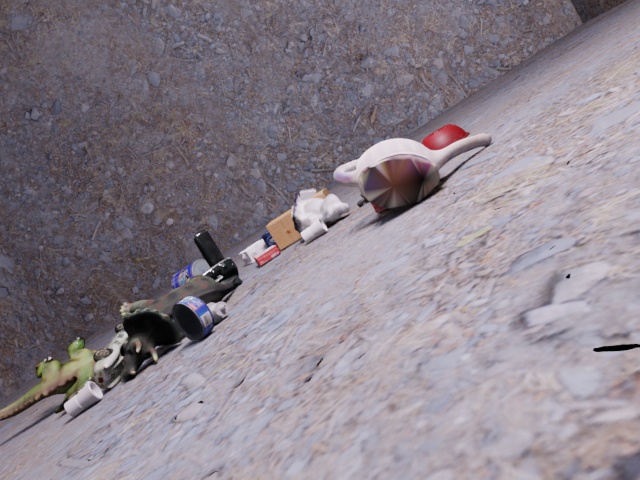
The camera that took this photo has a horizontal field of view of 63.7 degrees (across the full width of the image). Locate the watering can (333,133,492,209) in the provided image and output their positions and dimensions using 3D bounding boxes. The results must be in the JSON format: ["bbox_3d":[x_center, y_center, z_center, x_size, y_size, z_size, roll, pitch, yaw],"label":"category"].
[{"bbox_3d":[0.195,-0.156,1.051,0.347,0.102,0.228,-11,23,8],"label":"watering can"}]

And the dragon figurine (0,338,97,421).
[{"bbox_3d":[-0.609,0.344,1.245,0.415,0.121,0.242,-37,16,-25],"label":"dragon figurine"}]

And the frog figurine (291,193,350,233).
[{"bbox_3d":[0.004,-0.073,1.447,0.159,0.121,0.139,1,18,6],"label":"frog figurine"}]
